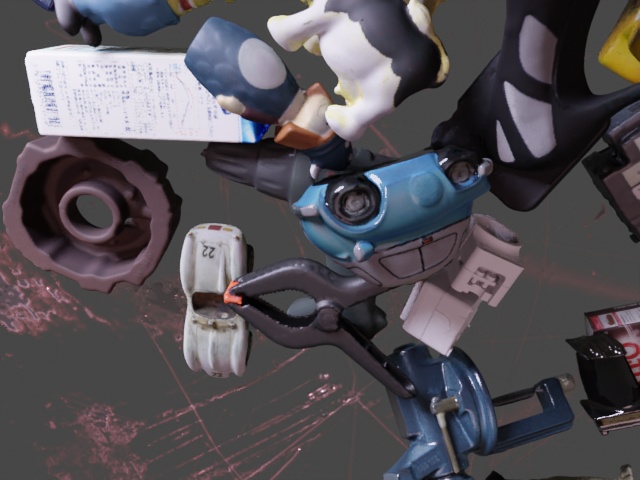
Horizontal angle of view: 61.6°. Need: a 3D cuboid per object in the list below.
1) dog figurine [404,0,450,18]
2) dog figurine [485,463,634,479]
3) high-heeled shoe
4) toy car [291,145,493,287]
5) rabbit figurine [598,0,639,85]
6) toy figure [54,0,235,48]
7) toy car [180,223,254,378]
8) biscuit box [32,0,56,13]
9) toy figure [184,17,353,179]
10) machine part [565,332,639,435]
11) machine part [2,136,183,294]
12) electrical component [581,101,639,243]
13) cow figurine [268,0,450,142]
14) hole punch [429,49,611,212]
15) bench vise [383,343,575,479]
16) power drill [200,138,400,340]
[{"bbox_3d":[0.141,-0.226,0.408,0.191,0.108,0.219,33,119,-14],"label":"dog figurine"},{"bbox_3d":[0.315,0.371,0.699,0.191,0.121,0.172,-13,112,27],"label":"dog figurine"},{"bbox_3d":[0.130,-0.160,0.370,0.248,0.086,0.145,55,148,-13],"label":"high-heeled shoe"},{"bbox_3d":[0.062,-0.015,0.443,0.162,0.109,0.102,-16,100,-6],"label":"toy car"},{"bbox_3d":[0.334,-0.171,0.409,0.173,0.122,0.162,29,94,10],"label":"rabbit figurine"},{"bbox_3d":[-0.125,-0.221,0.431,0.180,0.082,0.089,-19,116,3],"label":"toy figure"},{"bbox_3d":[-0.115,0.075,0.605,0.074,0.056,0.201,6,116,2],"label":"toy car"},{"bbox_3d":[-0.191,-0.286,0.431,0.063,0.059,0.202,36,114,-13],"label":"biscuit box"},{"bbox_3d":[-0.032,-0.107,0.422,0.154,0.058,0.064,34,93,-16],"label":"toy figure"},{"bbox_3d":[0.313,0.154,0.573,0.084,0.039,0.138,-22,116,29],"label":"machine part"},{"bbox_3d":[-0.234,-0.031,0.564,0.179,0.056,0.179,2,116,3],"label":"machine part"},{"bbox_3d":[0.318,-0.067,0.493,0.115,0.058,0.134,-34,108,18],"label":"electrical component"},{"bbox_3d":[0.018,-0.166,0.387,0.098,0.068,0.167,-28,98,35],"label":"cow figurine"},{"bbox_3d":[0.182,-0.099,0.485,0.116,0.092,0.142,45,118,16],"label":"hole punch"},{"bbox_3d":[0.179,0.207,0.580,0.241,0.224,0.128,-12,147,-12],"label":"bench vise"},{"bbox_3d":[-0.001,-0.002,0.551,0.232,0.086,0.207,2,109,2],"label":"power drill"}]
